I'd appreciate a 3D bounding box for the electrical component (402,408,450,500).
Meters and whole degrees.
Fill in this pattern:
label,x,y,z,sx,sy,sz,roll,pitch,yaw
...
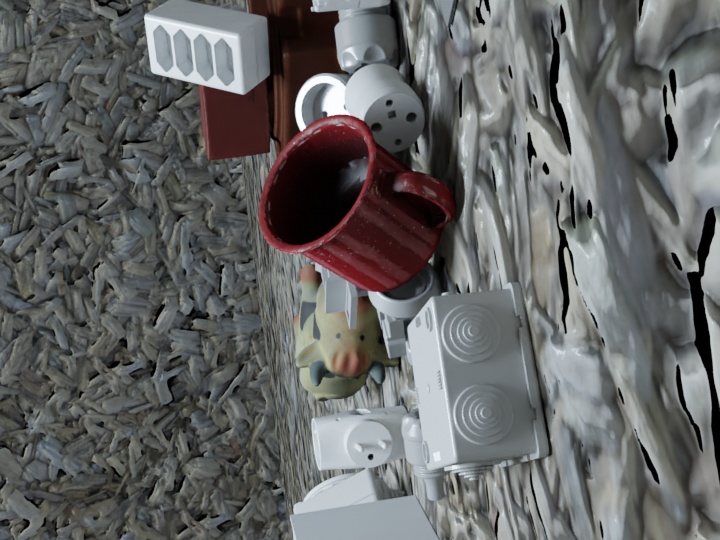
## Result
label,x,y,z,sx,sy,sz,roll,pitch,yaw
electrical component,0.048,0.125,0.724,0.035,0.035,0.061,-134,35,-75

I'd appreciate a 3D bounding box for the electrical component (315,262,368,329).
label,x,y,z,sx,sy,sz,roll,pitch,yaw
electrical component,0.000,0.000,0.833,0.042,0.064,0.081,95,165,-51

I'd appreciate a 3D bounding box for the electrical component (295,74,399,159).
label,x,y,z,sx,sy,sz,roll,pitch,yaw
electrical component,0.004,-0.074,0.783,0.074,0.052,0.138,-15,-90,-58

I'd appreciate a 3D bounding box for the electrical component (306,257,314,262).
label,x,y,z,sx,sy,sz,roll,pitch,yaw
electrical component,-0.029,-0.041,1.038,0.075,0.047,0.083,-108,14,-49

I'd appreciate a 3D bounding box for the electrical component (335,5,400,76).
label,x,y,z,sx,sy,sz,roll,pitch,yaw
electrical component,0.004,-0.169,0.745,0.043,0.043,0.062,137,127,-79

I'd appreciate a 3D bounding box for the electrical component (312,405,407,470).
label,x,y,z,sx,sy,sz,roll,pitch,yaw
electrical component,0.004,0.138,0.871,0.079,0.077,0.043,176,87,-81

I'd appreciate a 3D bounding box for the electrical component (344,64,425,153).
label,x,y,z,sx,sy,sz,roll,pitch,yaw
electrical component,0.016,-0.106,0.708,0.055,0.045,0.045,-113,18,-59

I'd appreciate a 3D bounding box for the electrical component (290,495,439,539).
label,x,y,z,sx,sy,sz,roll,pitch,yaw
electrical component,0.013,0.243,0.806,0.186,0.105,0.060,-129,33,-74

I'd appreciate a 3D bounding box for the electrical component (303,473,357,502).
label,x,y,z,sx,sy,sz,roll,pitch,yaw
electrical component,-0.013,0.241,1.060,0.080,0.080,0.051,92,162,-46

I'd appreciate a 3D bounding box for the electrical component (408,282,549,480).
label,x,y,z,sx,sy,sz,roll,pitch,yaw
electrical component,0.058,0.060,0.568,0.099,0.048,0.099,114,150,-75

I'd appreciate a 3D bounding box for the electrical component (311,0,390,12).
label,x,y,z,sx,sy,sz,roll,pitch,yaw
electrical component,-0.005,-0.215,0.704,0.061,0.061,0.096,103,158,-65

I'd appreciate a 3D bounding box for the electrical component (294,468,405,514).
label,x,y,z,sx,sy,sz,roll,pitch,yaw
electrical component,0.000,0.224,0.941,0.061,0.096,0.061,53,-167,-38

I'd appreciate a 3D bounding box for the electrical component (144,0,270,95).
label,x,y,z,sx,sy,sz,roll,pitch,yaw
electrical component,-0.103,-0.174,0.801,0.075,0.083,0.047,-50,-32,-46

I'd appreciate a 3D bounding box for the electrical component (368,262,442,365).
label,x,y,z,sx,sy,sz,roll,pitch,yaw
electrical component,0.031,0.022,0.717,0.055,0.048,0.066,81,176,-50
